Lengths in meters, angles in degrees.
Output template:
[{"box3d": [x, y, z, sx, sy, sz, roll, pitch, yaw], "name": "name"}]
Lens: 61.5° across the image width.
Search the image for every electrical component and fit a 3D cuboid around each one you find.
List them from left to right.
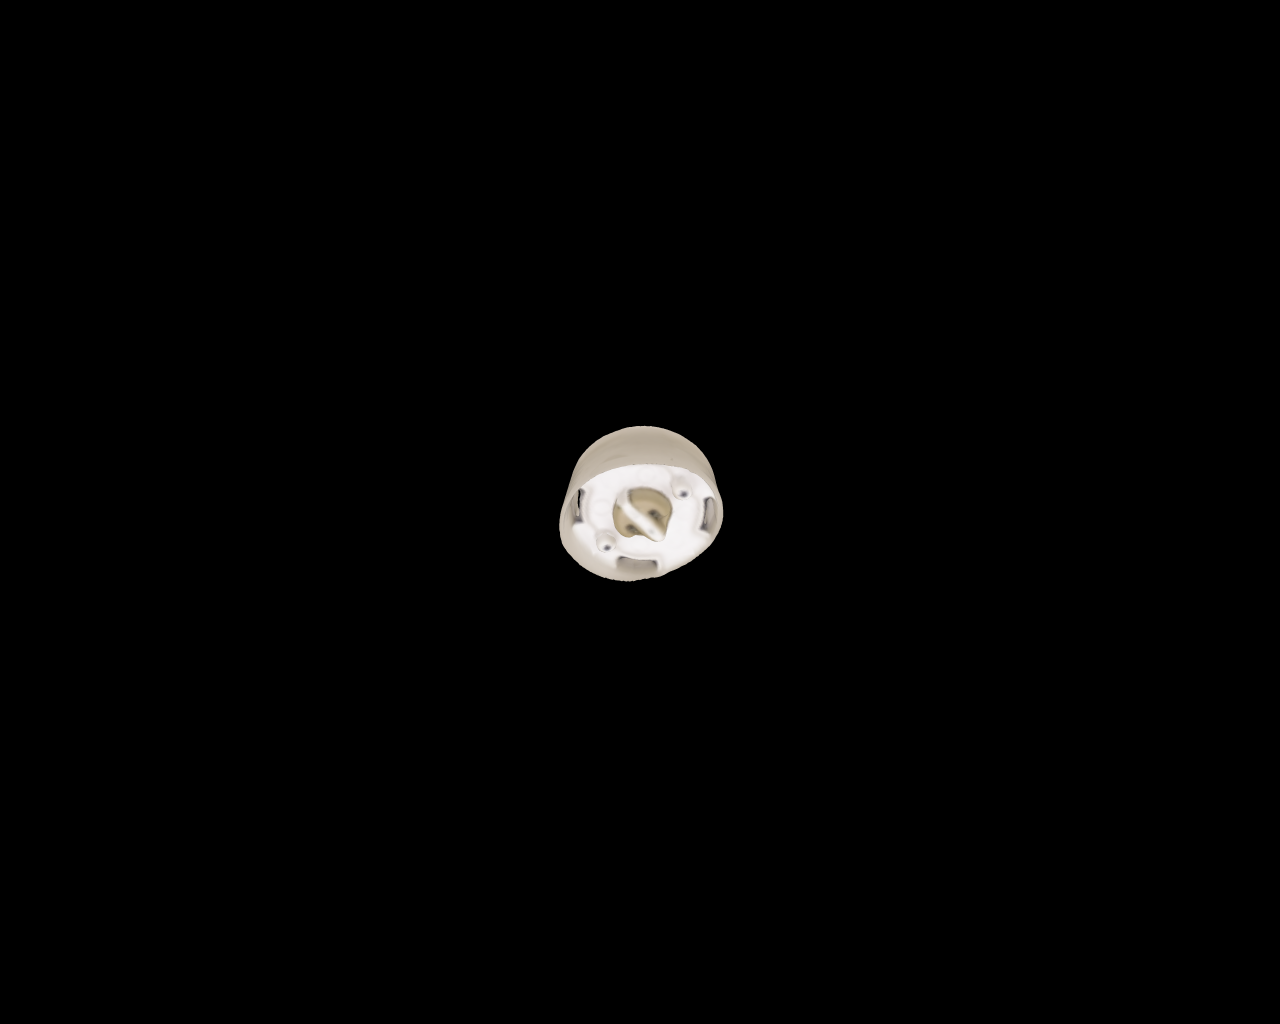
[{"box3d": [0.001, -0.003, 0.650, 0.099, 0.099, 0.064, 0, 34, 0], "name": "electrical component"}]
